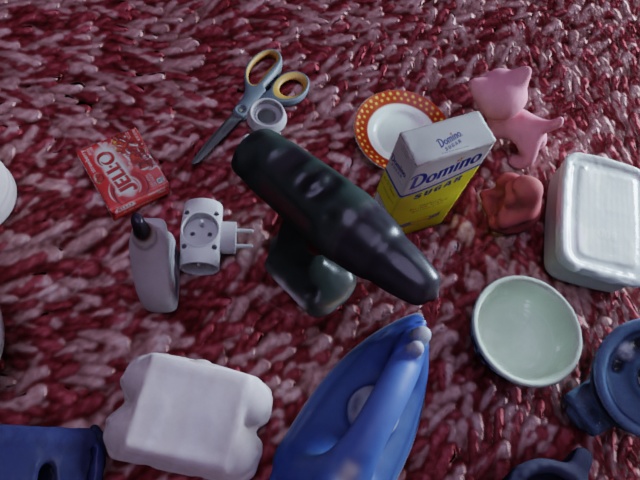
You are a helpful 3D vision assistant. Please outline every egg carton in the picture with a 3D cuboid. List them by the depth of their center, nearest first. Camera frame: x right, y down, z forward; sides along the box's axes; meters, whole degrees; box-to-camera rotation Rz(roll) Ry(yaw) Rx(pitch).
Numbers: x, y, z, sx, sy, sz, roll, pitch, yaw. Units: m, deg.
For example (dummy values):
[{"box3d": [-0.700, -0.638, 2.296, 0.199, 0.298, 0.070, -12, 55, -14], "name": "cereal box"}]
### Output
[{"box3d": [-0.124, 0.170, 0.554, 0.150, 0.069, 0.107, 12, 66, -3], "name": "egg carton"}]

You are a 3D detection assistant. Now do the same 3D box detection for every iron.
[{"box3d": [0.053, 0.158, 0.546, 0.118, 0.141, 0.259, 31, 67, 6], "name": "iron"}]

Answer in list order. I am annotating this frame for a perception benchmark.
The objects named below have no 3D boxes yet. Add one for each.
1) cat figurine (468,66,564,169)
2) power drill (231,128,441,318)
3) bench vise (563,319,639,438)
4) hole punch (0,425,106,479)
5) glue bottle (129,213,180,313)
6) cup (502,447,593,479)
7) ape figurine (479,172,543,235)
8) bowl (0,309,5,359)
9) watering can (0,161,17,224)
[{"box3d": [0.243, -0.165, 0.721, 0.127, 0.117, 0.067, 32, 67, 6], "name": "cat figurine"}, {"box3d": [0.005, 0.002, 0.568, 0.229, 0.208, 0.076, 44, 69, 11], "name": "power drill"}, {"box3d": [0.362, 0.108, 0.568, 0.121, 0.219, 0.208, 42, 68, 10], "name": "bench vise"}, {"box3d": [-0.246, 0.217, 0.505, 0.101, 0.091, 0.108, 2, 67, -7], "name": "hole punch"}, {"box3d": [-0.163, 0.014, 0.558, 0.037, 0.173, 0.078, 0, 67, -8], "name": "glue bottle"}, {"box3d": [0.210, 0.251, 0.555, 0.091, 0.095, 0.118, 41, 68, 10], "name": "cup"}, {"box3d": [0.235, -0.048, 0.685, 0.076, 0.092, 0.078, 33, 67, 7], "name": "ape figurine"}, {"box3d": [-0.377, 0.106, 0.542, 0.167, 0.074, 0.167, 3, 67, -7], "name": "bowl"}, {"box3d": [-0.379, -0.077, 0.553, 0.101, 0.194, 0.173, -16, 70, -14], "name": "watering can"}]
